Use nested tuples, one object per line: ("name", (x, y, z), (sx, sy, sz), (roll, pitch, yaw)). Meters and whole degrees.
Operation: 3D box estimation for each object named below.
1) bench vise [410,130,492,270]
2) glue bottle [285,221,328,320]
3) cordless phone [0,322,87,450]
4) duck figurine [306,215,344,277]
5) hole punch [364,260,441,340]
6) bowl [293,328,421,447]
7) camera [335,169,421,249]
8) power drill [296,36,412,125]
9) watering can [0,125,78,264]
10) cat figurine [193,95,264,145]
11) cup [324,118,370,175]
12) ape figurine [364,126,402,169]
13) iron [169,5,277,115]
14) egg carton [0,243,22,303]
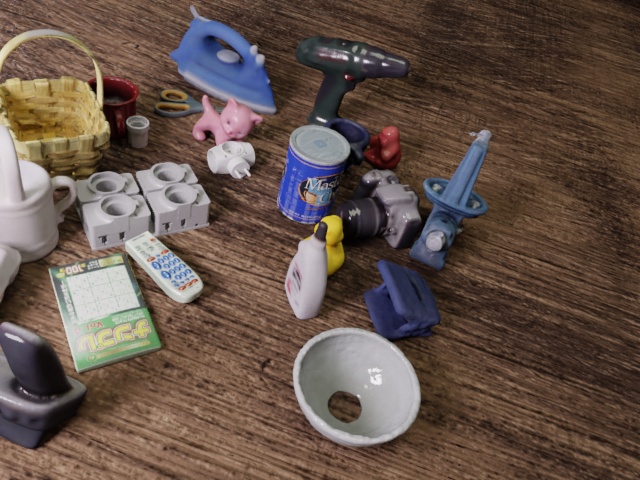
("bench vise", (0.239, -0.065, 0.970), (0.121, 0.220, 0.207), (13, 44, -4))
("glue bottle", (-0.013, 0.036, 0.824), (0.037, 0.173, 0.078), (-10, 50, -25))
("cordless phone", (-0.337, 0.131, 0.617), (0.147, 0.185, 0.094), (19, 44, 2))
("duck figurine", (0.009, 0.003, 0.926), (0.077, 0.086, 0.105), (23, 44, 6))
("hole punch", (0.131, 0.087, 0.877), (0.101, 0.091, 0.108), (-3, 47, -20))
("bowl", (0.042, 0.201, 0.747), (0.167, 0.075, 0.167), (9, 44, -9))
("camera", (0.094, -0.060, 1.005), (0.137, 0.101, 0.143), (-9, 49, -25))
("power drill", (0.052, -0.310, 1.165), (0.229, 0.208, 0.076), (24, 44, 7))
("watering can", (-0.426, -0.064, 0.777), (0.100, 0.194, 0.173), (37, 47, 19))
("cat figurine", (-0.173, -0.226, 1.074), (0.127, 0.118, 0.067), (32, 46, 15))
("cup", (0.048, -0.164, 1.099), (0.092, 0.095, 0.117), (-8, 49, -24))
("ape figurine", (0.133, -0.190, 1.155), (0.076, 0.092, 0.078), (12, 44, -5))
("iron", (-0.187, -0.381, 1.208), (0.258, 0.141, 0.119), (30, 45, 13))
("egg carton", (-0.458, 0.061, 0.732), (0.107, 0.069, 0.150), (10, 44, -8))
